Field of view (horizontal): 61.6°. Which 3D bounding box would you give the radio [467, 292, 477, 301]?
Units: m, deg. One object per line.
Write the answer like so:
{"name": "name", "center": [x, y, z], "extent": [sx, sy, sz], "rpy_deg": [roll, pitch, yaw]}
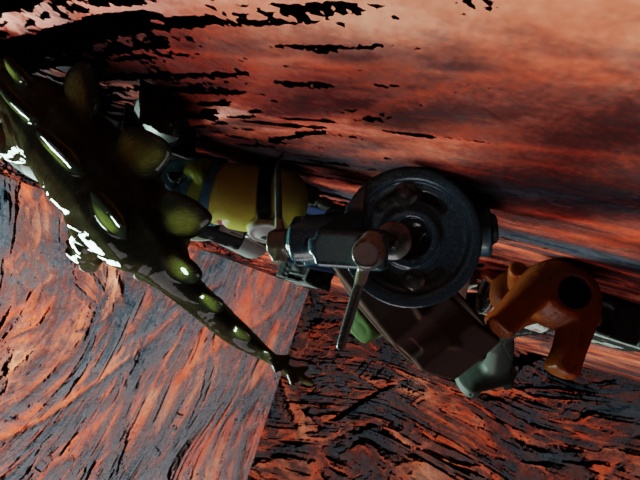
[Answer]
{"name": "radio", "center": [0.225, 0.136, 1.018], "extent": [0.230, 0.073, 0.131], "rpy_deg": [-3, 170, 2]}

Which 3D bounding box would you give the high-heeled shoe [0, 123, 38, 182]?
{"name": "high-heeled shoe", "center": [-0.361, -0.120, 0.787], "extent": [0.248, 0.086, 0.145], "rpy_deg": [17, 172, -31]}

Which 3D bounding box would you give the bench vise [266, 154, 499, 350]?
{"name": "bench vise", "center": [0.038, -0.003, 0.459], "extent": [0.224, 0.128, 0.240], "rpy_deg": [8, -173, 14]}

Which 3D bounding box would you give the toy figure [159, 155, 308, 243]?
{"name": "toy figure", "center": [-0.103, -0.053, 0.605], "extent": [0.180, 0.089, 0.082], "rpy_deg": [19, -160, 9]}

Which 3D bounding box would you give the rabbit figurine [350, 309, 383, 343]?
{"name": "rabbit figurine", "center": [0.093, 0.057, 0.873], "extent": [0.170, 0.121, 0.159], "rpy_deg": [56, -151, 15]}

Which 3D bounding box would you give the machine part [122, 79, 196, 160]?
{"name": "machine part", "center": [-0.155, -0.111, 0.522], "extent": [0.084, 0.039, 0.139], "rpy_deg": [27, 172, -14]}

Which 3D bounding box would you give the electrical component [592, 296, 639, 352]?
{"name": "electrical component", "center": [0.403, 0.116, 0.765], "extent": [0.115, 0.058, 0.134], "rpy_deg": [20, 173, 3]}

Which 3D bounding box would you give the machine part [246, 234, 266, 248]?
{"name": "machine part", "center": [-0.046, -0.005, 0.950], "extent": [0.179, 0.056, 0.179], "rpy_deg": [17, 171, 3]}

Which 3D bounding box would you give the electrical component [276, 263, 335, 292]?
{"name": "electrical component", "center": [-0.041, 0.054, 0.969], "extent": [0.119, 0.047, 0.074], "rpy_deg": [8, 166, 36]}

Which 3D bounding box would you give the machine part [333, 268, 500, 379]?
{"name": "machine part", "center": [0.110, 0.067, 0.655], "extent": [0.202, 0.087, 0.200], "rpy_deg": [50, -170, 32]}

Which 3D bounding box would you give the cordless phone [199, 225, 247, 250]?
{"name": "cordless phone", "center": [-0.195, -0.060, 0.898], "extent": [0.146, 0.088, 0.184], "rpy_deg": [21, -176, -32]}

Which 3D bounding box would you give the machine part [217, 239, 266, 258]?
{"name": "machine part", "center": [-0.162, -0.012, 1.088], "extent": [0.079, 0.079, 0.243], "rpy_deg": [16, 173, 14]}

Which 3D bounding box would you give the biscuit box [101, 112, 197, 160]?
{"name": "biscuit box", "center": [-0.235, -0.106, 0.656], "extent": [0.202, 0.059, 0.063], "rpy_deg": [22, 170, -26]}

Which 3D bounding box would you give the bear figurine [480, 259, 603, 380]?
{"name": "bear figurine", "center": [0.254, 0.087, 0.668], "extent": [0.120, 0.132, 0.196], "rpy_deg": [37, 167, 2]}

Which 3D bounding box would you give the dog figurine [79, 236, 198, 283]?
{"name": "dog figurine", "center": [-0.243, -0.024, 0.776], "extent": [0.172, 0.121, 0.190], "rpy_deg": [11, -169, -1]}

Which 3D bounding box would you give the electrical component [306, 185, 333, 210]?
{"name": "electrical component", "center": [-0.032, -0.057, 0.671], "extent": [0.094, 0.021, 0.063], "rpy_deg": [19, 173, -18]}

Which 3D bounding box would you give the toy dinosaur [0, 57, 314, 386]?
{"name": "toy dinosaur", "center": [-0.188, -0.032, 0.497], "extent": [0.471, 0.105, 0.198], "rpy_deg": [46, 155, -11]}

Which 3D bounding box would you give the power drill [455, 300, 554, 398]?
{"name": "power drill", "center": [0.277, 0.176, 0.912], "extent": [0.232, 0.207, 0.086], "rpy_deg": [-10, -144, -8]}

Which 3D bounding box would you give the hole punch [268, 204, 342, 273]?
{"name": "hole punch", "center": [-0.002, -0.002, 0.760], "extent": [0.142, 0.092, 0.115], "rpy_deg": [12, 174, 19]}
